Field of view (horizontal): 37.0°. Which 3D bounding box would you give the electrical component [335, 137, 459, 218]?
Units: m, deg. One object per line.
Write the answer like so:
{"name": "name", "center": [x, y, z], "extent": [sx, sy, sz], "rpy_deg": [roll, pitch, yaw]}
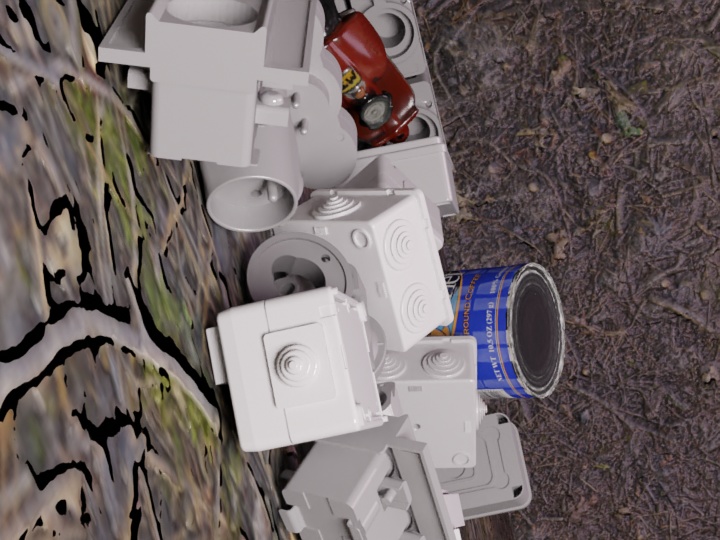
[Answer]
{"name": "electrical component", "center": [0.026, -0.069, 0.914], "extent": [0.109, 0.109, 0.056], "rpy_deg": [20, 60, -81]}

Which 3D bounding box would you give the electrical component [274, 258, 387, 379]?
{"name": "electrical component", "center": [-0.018, 0.036, 0.599], "extent": [0.057, 0.058, 0.078], "rpy_deg": [65, 13, -48]}

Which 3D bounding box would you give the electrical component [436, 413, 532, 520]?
{"name": "electrical component", "center": [0.086, 0.176, 0.935], "extent": [0.057, 0.113, 0.078], "rpy_deg": [54, 24, -65]}

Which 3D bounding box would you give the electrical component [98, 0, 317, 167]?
{"name": "electrical component", "center": [-0.060, -0.096, 0.461], "extent": [0.121, 0.079, 0.063], "rpy_deg": [-90, -172, -59]}

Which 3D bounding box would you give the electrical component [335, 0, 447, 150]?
{"name": "electrical component", "center": [0.009, -0.169, 0.971], "extent": [0.060, 0.105, 0.186], "rpy_deg": [-90, 165, -60]}

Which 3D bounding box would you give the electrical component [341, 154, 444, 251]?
{"name": "electrical component", "center": [0.002, -0.018, 0.726], "extent": [0.062, 0.096, 0.061], "rpy_deg": [42, 22, -21]}

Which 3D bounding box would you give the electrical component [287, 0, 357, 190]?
{"name": "electrical component", "center": [-0.038, -0.115, 0.716], "extent": [0.073, 0.052, 0.138], "rpy_deg": [-90, 166, -59]}

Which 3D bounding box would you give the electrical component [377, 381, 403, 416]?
{"name": "electrical component", "center": [0.001, 0.106, 0.643], "extent": [0.089, 0.050, 0.055], "rpy_deg": [-80, 157, -72]}

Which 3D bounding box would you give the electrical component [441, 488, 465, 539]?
{"name": "electrical component", "center": [0.046, 0.196, 0.796], "extent": [0.096, 0.061, 0.061], "rpy_deg": [51, 27, -75]}

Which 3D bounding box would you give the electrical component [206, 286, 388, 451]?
{"name": "electrical component", "center": [-0.029, 0.045, 0.478], "extent": [0.096, 0.061, 0.061], "rpy_deg": [36, 42, -79]}

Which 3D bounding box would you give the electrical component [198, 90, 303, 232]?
{"name": "electrical component", "center": [-0.051, -0.052, 0.544], "extent": [0.079, 0.043, 0.077], "rpy_deg": [68, 12, -55]}

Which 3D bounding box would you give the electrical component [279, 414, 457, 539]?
{"name": "electrical component", "center": [0.006, 0.136, 0.551], "extent": [0.063, 0.079, 0.121], "rpy_deg": [-53, 138, -41]}

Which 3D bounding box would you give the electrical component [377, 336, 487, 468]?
{"name": "electrical component", "center": [0.040, 0.097, 0.769], "extent": [0.048, 0.100, 0.099], "rpy_deg": [-86, 173, -56]}

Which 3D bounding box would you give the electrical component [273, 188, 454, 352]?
{"name": "electrical component", "center": [0.000, 0.000, 0.651], "extent": [0.048, 0.100, 0.099], "rpy_deg": [-34, 117, -42]}
